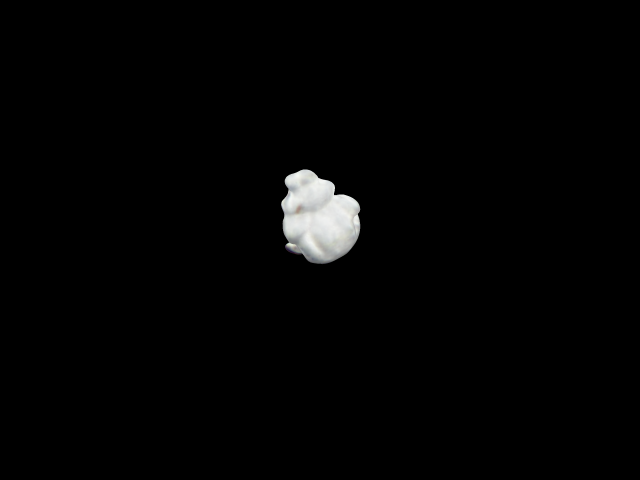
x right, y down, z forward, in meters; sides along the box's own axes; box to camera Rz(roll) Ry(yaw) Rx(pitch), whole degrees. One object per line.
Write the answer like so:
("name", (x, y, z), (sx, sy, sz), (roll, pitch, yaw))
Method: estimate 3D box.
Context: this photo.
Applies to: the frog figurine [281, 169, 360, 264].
("frog figurine", (0.003, -0.043, 0.850), (0.138, 0.155, 0.125), (-16, 48, -14))
